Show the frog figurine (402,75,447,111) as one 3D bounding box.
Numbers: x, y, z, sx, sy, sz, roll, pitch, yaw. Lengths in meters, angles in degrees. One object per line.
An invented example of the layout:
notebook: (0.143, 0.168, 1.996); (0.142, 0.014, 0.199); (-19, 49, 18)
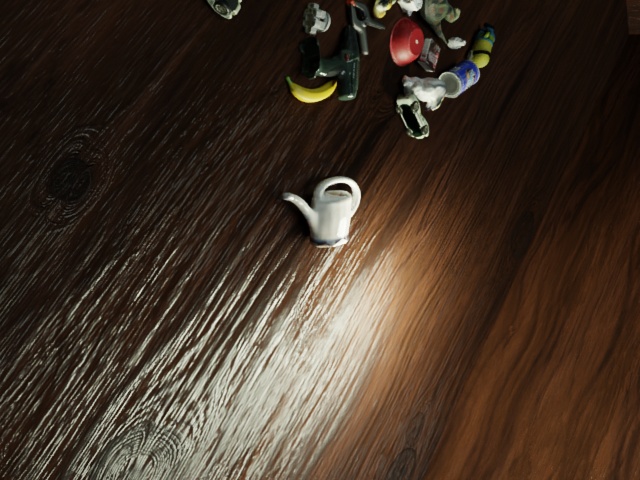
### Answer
frog figurine: (0.365, -0.543, 1.829); (0.158, 0.121, 0.140); (39, 22, -16)

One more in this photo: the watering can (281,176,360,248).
watering can: (0.005, -0.080, 1.586); (0.105, 0.221, 0.350); (19, 24, 40)
